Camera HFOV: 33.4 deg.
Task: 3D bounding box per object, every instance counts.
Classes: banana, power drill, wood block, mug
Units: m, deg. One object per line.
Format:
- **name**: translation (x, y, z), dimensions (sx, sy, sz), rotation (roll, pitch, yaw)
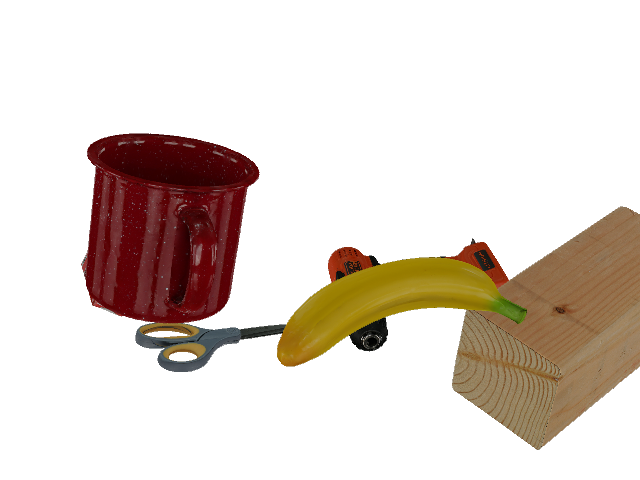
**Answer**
- **banana**: translation (0.050, 0.044, 0.751), dimensions (0.197, 0.037, 0.070), rotation (-9, 32, -25)
- **power drill**: translation (0.107, 0.057, 1.169), dimensions (0.187, 0.057, 0.184), rotation (-4, 28, -7)
- **wood block**: translation (0.211, 0.064, 0.860), dimensions (0.205, 0.090, 0.091), rotation (-28, 48, -34)
- **mug**: translation (-0.080, -0.002, 0.578), dimensions (0.093, 0.081, 0.117), rotation (-1, 23, -27)

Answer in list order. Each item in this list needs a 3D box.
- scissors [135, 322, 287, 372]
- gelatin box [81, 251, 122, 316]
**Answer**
- **scissors**: translation (-0.103, 0.116, 1.185), dimensions (0.201, 0.016, 0.096), rotation (3, 26, -17)
- **gelatin box**: translation (-0.165, 0.009, 0.877), dimensions (0.030, 0.073, 0.089), rotation (24, 13, -26)
